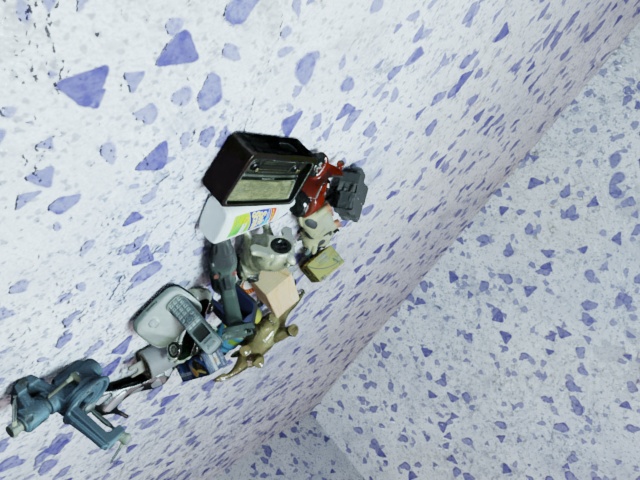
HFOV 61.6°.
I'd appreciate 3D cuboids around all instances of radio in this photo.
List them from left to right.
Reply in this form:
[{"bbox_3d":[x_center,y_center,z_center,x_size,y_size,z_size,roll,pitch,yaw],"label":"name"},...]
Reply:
[{"bbox_3d":[-0.111,-0.138,1.075,0.131,0.073,0.229,-54,158,25],"label":"radio"}]

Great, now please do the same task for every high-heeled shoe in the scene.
[{"bbox_3d":[-0.478,0.343,1.369,0.249,0.086,0.145,-55,132,-23],"label":"high-heeled shoe"}]

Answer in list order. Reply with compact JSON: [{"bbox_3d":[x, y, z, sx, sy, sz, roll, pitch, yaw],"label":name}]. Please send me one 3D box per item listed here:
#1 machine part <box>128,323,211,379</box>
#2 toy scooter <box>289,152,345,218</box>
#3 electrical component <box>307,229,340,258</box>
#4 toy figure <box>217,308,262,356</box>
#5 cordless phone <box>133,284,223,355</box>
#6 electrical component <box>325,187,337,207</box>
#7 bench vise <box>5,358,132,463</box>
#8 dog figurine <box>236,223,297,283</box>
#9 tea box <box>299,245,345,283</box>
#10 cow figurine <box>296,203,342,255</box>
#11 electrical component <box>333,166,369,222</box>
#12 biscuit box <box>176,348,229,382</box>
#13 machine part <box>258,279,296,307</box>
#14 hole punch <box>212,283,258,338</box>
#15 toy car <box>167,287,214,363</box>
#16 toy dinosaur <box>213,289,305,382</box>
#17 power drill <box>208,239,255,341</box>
[{"bbox_3d":[-0.379,0.284,1.383,0.243,0.079,0.079,-26,153,-40],"label":"machine part"},{"bbox_3d":[-0.001,-0.137,1.289,0.135,0.075,0.183,-24,147,-44],"label":"toy scooter"},{"bbox_3d":[-0.003,-0.005,1.569,0.119,0.048,0.074,-47,159,10],"label":"electrical component"},{"bbox_3d":[-0.247,0.259,1.580,0.180,0.082,0.089,-53,168,11],"label":"toy figure"},{"bbox_3d":[-0.312,0.205,1.206,0.146,0.184,0.088,-45,163,0],"label":"cordless phone"},{"bbox_3d":[0.042,-0.119,1.470,0.063,0.021,0.094,-54,156,23],"label":"electrical component"},{"bbox_3d":[-0.497,0.350,1.094,0.128,0.241,0.223,-57,172,22],"label":"bench vise"},{"bbox_3d":[-0.132,0.054,1.283,0.121,0.172,0.190,-18,142,-29],"label":"dog figurine"},{"bbox_3d":[0.003,0.075,1.627,0.098,0.068,0.169,-40,-179,-13],"label":"tea box"},{"bbox_3d":[-0.012,-0.034,1.435,0.127,0.085,0.194,-31,152,0],"label":"cow figurine"},{"bbox_3d":[0.084,-0.124,1.422,0.114,0.058,0.134,41,62,-72],"label":"electrical component"},{"bbox_3d":[-0.324,0.335,1.453,0.059,0.063,0.203,-26,178,-39],"label":"biscuit box"},{"bbox_3d":[-0.132,0.153,1.650,0.139,0.039,0.084,-31,150,-28],"label":"machine part"},{"bbox_3d":[-0.233,0.195,1.418,0.092,0.142,0.115,-27,140,-42],"label":"hole punch"},{"bbox_3d":[-0.320,0.210,1.319,0.073,0.056,0.201,7,107,-57],"label":"toy car"},{"bbox_3d":[-0.165,0.287,1.687,0.471,0.105,0.198,-40,-173,-36],"label":"toy dinosaur"},{"bbox_3d":[-0.209,0.115,1.213,0.086,0.207,0.232,-16,161,-18],"label":"power drill"}]
